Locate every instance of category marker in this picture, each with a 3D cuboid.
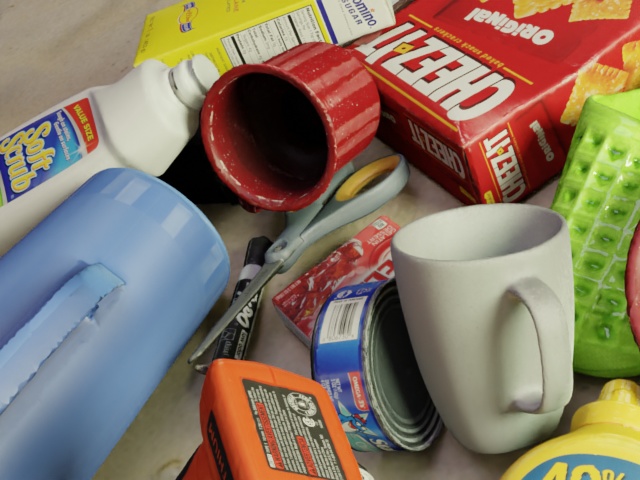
[{"bbox_3d":[-0.047,0.043,0.649,0.020,0.020,0.121,-8,43,21],"label":"marker"}]

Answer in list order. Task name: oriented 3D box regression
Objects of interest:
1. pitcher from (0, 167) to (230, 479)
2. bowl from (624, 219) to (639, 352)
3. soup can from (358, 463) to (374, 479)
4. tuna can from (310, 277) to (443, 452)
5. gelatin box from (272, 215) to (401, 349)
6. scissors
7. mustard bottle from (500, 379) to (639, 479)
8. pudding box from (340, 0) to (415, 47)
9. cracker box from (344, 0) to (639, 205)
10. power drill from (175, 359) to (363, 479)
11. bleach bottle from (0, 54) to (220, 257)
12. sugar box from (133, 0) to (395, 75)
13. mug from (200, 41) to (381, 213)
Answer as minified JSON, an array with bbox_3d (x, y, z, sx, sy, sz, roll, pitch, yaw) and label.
[{"bbox_3d":[-0.153,0.068,0.589,0.149,0.145,0.242,9,48,35],"label":"pitcher"},{"bbox_3d":[0.219,0.019,0.462,0.162,0.055,0.162,-19,54,29],"label":"bowl"},{"bbox_3d":[0.008,0.153,0.461,0.068,0.068,0.102,-26,39,0],"label":"soup can"},{"bbox_3d":[0.031,0.063,0.532,0.034,0.086,0.086,-11,41,32],"label":"tuna can"},{"bbox_3d":[0.028,0.033,0.612,0.089,0.030,0.073,-37,40,-12],"label":"gelatin box"},{"bbox_3d":[-0.004,0.001,0.640,0.096,0.016,0.201,-16,27,29],"label":"scissors"},{"bbox_3d":[0.111,0.137,0.429,0.096,0.058,0.191,10,48,15],"label":"mustard bottle"},{"bbox_3d":[0.025,-0.169,0.829,0.113,0.039,0.090,-40,41,-19],"label":"pudding box"},{"bbox_3d":[0.139,-0.128,0.696,0.213,0.072,0.164,-34,39,-9],"label":"cracker box"},{"bbox_3d":[-0.048,0.156,0.424,0.188,0.057,0.184,-57,34,24],"label":"power drill"},{"bbox_3d":[-0.168,-0.055,0.723,0.251,0.068,0.102,-29,47,27],"label":"bleach bottle"},{"bbox_3d":[-0.039,-0.155,0.746,0.176,0.048,0.093,-21,33,11],"label":"sugar box"},{"bbox_3d":[-0.018,-0.066,0.669,0.093,0.117,0.081,33,36,12],"label":"mug"}]
